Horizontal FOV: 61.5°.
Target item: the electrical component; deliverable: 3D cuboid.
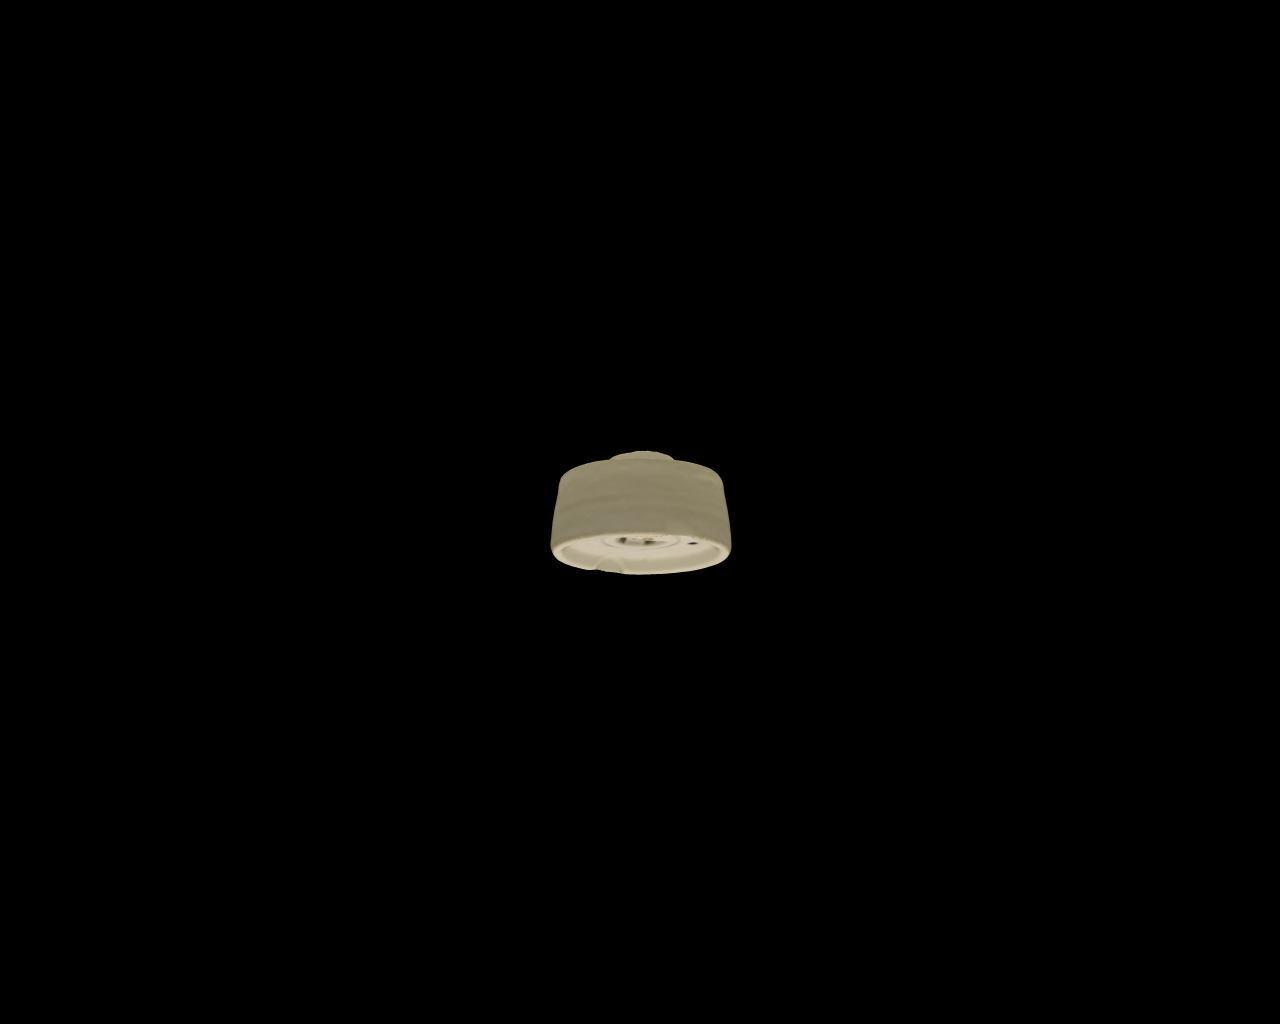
[{"bbox_3d":[0.001,-0.003,0.650,0.108,0.060,0.108,0,-15,0],"label":"electrical component"}]
